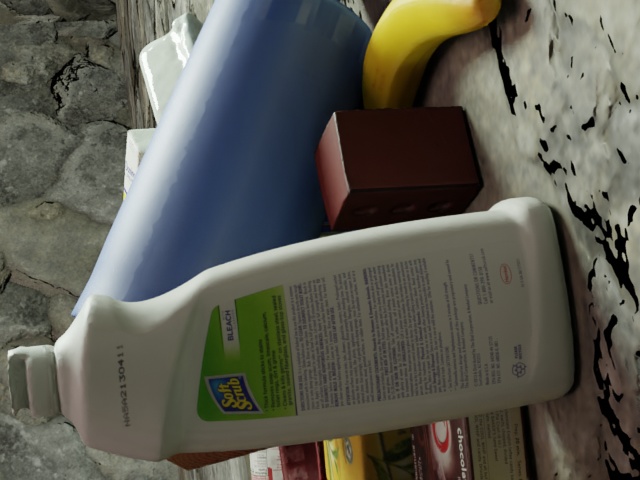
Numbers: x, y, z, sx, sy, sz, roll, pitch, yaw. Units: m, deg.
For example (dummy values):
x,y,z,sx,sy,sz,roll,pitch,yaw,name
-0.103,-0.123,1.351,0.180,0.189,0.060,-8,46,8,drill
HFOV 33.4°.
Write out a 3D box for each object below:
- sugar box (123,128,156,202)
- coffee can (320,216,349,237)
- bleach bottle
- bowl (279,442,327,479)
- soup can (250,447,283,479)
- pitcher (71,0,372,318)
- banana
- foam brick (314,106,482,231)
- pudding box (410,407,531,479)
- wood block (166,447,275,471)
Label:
x,y,z,sx,sy,sz,roll,pitch,yaw,name
-0.139,-0.023,1.015,0.048,0.093,0.176,-123,34,-44,sugar box
-0.016,-0.051,0.786,0.103,0.102,0.140,125,138,-70,coffee can
-0.013,0.042,0.490,0.068,0.250,0.102,144,119,-75,bleach bottle
0.006,0.173,0.888,0.162,0.055,0.162,174,90,-77,bowl
-0.035,0.220,1.056,0.068,0.068,0.102,168,96,-77,soup can
-0.059,-0.038,0.682,0.145,0.149,0.243,60,-131,-77,pitcher
0.057,-0.108,0.608,0.070,0.037,0.198,63,162,14,banana
0.042,-0.040,0.600,0.053,0.078,0.051,116,148,-66,foam brick
0.077,0.082,0.587,0.090,0.039,0.113,146,118,-75,pudding box
-0.103,0.082,0.922,0.090,0.091,0.206,66,-172,-69,wood block
